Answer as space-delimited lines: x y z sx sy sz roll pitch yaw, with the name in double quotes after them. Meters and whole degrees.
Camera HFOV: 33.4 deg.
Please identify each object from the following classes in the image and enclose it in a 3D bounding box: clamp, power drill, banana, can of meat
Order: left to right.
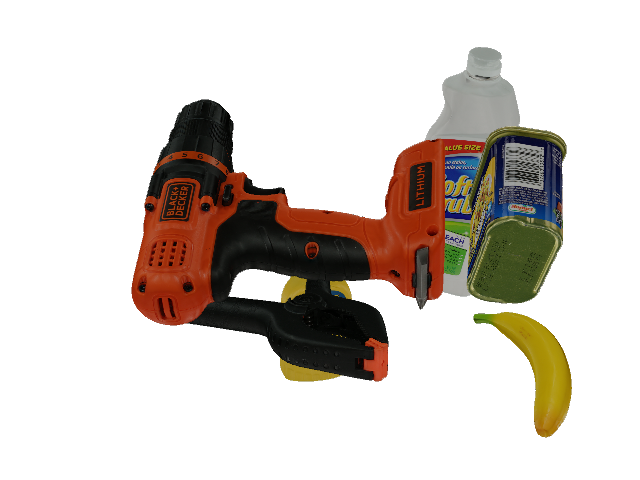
-0.016 -0.024 0.666 0.188 0.184 0.057 -1 -43 6 "power drill"
-0.008 0.060 0.877 0.164 0.036 0.210 -19 27 -38 "clamp"
0.137 -0.015 0.756 0.057 0.084 0.102 9 -37 1 "can of meat"
0.228 0.133 1.136 0.069 0.037 0.198 -26 34 2 "banana"

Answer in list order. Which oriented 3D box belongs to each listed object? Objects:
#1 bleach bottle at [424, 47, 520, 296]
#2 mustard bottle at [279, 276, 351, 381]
0.132 -0.069 1.030 0.103 0.251 0.068 22 39 22 "bleach bottle"
-0.006 0.095 1.450 0.096 0.192 0.058 -4 22 -13 "mustard bottle"
